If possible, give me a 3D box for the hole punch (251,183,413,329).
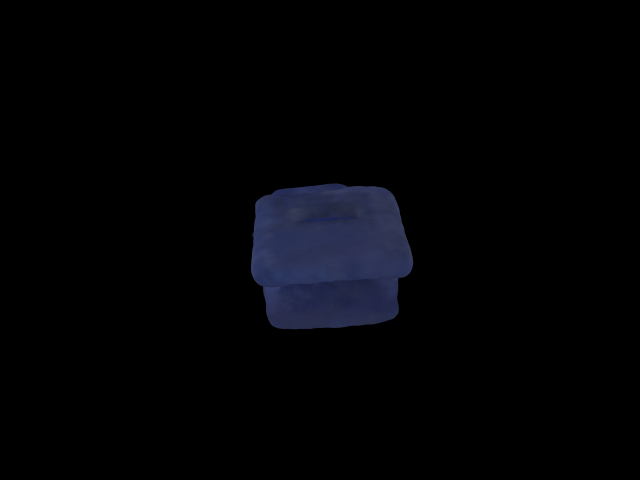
[{"bbox_3d":[0.004,0.001,0.400,0.108,0.091,0.101,-4,62,-2],"label":"hole punch"}]
